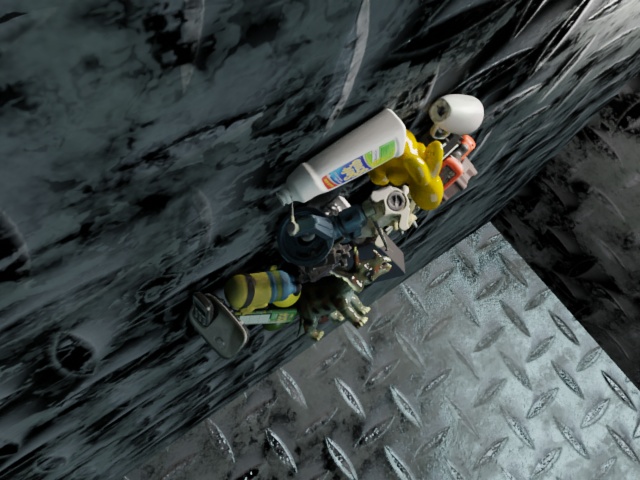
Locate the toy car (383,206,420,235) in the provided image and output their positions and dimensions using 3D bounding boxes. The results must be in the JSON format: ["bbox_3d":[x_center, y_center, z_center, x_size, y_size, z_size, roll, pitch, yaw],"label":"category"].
[{"bbox_3d":[0.198,-0.065,1.535,0.202,0.073,0.056,-38,162,2],"label":"toy car"}]

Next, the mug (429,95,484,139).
[{"bbox_3d":[0.270,-0.257,1.124,0.107,0.081,0.109,-3,151,-45],"label":"mug"}]

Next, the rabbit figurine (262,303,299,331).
[{"bbox_3d":[-0.094,0.207,1.589,0.170,0.121,0.159,-35,159,-20],"label":"rabbit figurine"}]

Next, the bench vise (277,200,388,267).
[{"bbox_3d":[0.002,-0.020,1.065,0.224,0.129,0.240,-14,171,15],"label":"bench vise"}]

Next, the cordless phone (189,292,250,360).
[{"bbox_3d":[-0.214,0.171,1.138,0.089,0.146,0.184,-40,171,-18],"label":"cordless phone"}]

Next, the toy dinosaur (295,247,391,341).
[{"bbox_3d":[0.012,0.156,1.437,0.405,0.192,0.131,-28,-172,38],"label":"toy dinosaur"}]

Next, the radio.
[{"bbox_3d":[0.140,0.042,1.507,0.131,0.073,0.229,-18,145,23],"label":"radio"}]

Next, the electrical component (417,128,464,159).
[{"bbox_3d":[0.269,-0.223,1.250,0.115,0.058,0.134,-44,164,16],"label":"electrical component"}]

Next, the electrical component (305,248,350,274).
[{"bbox_3d":[0.015,0.046,1.184,0.102,0.045,0.078,-12,-169,-2],"label":"electrical component"}]

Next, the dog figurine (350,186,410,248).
[{"bbox_3d":[0.131,-0.065,1.332,0.172,0.121,0.191,-34,-170,-9],"label":"dog figurine"}]

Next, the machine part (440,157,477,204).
[{"bbox_3d":[0.364,-0.167,1.534,0.179,0.056,0.179,-43,-171,9],"label":"machine part"}]

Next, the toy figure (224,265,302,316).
[{"bbox_3d":[-0.131,0.106,1.227,0.180,0.082,0.089,-8,132,-22],"label":"toy figure"}]

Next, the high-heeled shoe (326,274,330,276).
[{"bbox_3d":[0.071,0.077,1.567,0.145,0.086,0.249,-6,-174,7],"label":"high-heeled shoe"}]

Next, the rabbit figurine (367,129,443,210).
[{"bbox_3d":[0.195,-0.144,1.094,0.122,0.173,0.162,-28,167,-19],"label":"rabbit figurine"}]

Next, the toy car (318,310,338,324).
[{"bbox_3d":[0.034,0.167,1.562,0.089,0.053,0.202,-14,140,-42],"label":"toy car"}]

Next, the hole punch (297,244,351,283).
[{"bbox_3d":[-0.010,0.029,1.270,0.142,0.116,0.092,-36,174,-4],"label":"hole punch"}]

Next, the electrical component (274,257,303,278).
[{"bbox_3d":[-0.051,0.064,1.351,0.048,0.075,0.119,-46,166,25],"label":"electrical component"}]

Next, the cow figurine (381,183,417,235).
[{"bbox_3d":[0.212,-0.102,1.353,0.085,0.127,0.194,-23,157,-36],"label":"cow figurine"}]
